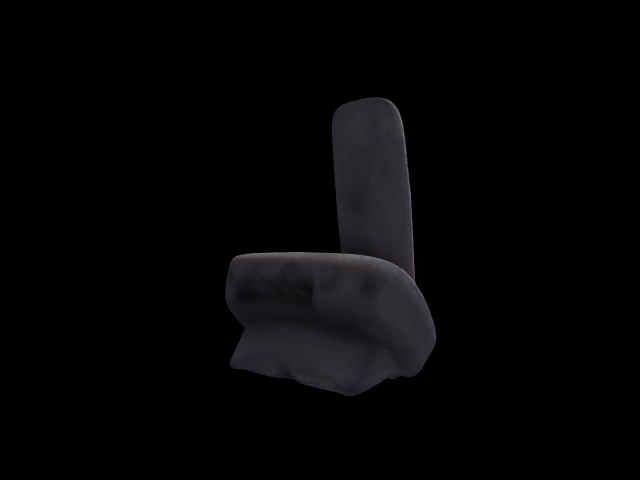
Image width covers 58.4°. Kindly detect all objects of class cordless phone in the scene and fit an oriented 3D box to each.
[{"bbox_3d":[0.004,0.001,0.400,0.147,0.185,0.094,0,0,32],"label":"cordless phone"}]
